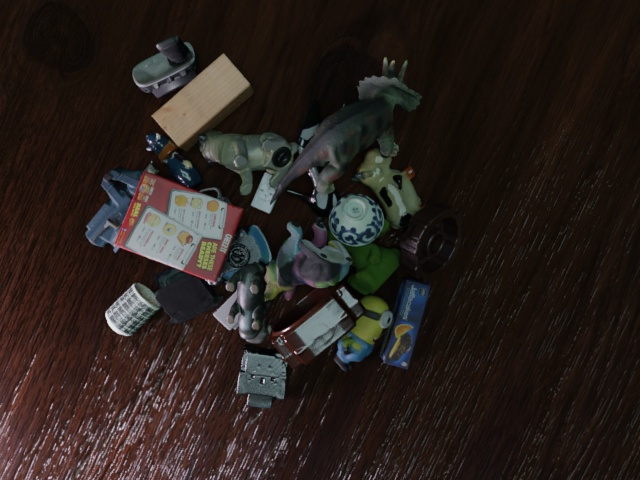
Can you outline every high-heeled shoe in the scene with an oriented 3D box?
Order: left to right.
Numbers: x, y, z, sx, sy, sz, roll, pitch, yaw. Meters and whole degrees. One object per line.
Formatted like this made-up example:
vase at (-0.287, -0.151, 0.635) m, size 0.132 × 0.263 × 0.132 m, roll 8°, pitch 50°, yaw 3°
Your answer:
high-heeled shoe at (0.013, -0.180, 1.215) m, size 0.145 × 0.086 × 0.248 m, roll 14°, pitch 96°, yaw -6°

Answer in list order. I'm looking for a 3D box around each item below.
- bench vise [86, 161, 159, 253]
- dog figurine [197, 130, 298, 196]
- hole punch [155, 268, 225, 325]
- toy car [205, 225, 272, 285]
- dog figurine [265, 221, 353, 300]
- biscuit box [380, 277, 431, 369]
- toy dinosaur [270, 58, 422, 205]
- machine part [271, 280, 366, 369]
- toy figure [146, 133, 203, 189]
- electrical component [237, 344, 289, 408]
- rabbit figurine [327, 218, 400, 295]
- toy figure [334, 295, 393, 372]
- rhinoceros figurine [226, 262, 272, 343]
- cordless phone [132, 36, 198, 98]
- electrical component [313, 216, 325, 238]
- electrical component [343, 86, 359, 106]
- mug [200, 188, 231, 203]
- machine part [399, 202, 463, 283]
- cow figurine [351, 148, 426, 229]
bench vise at (-0.385, -0.045, 1.186) m, size 0.240 × 0.129 × 0.223 m, roll 40°, pitch 86°, yaw -15°
dog figurine at (-0.161, -0.204, 1.182) m, size 0.172 × 0.191 × 0.121 m, roll -17°, pitch 132°, yaw -29°
hole punch at (-0.305, 0.114, 1.220) m, size 0.142 × 0.092 × 0.115 m, roll -27°, pitch 127°, yaw -5°
toy car at (-0.184, 0.039, 1.203) m, size 0.162 × 0.103 × 0.109 m, roll -27°, pitch 84°, yaw 3°
dog figurine at (-0.044, 0.075, 1.168) m, size 0.192 × 0.108 × 0.219 m, roll 50°, pitch 128°, yaw 31°
biscuit box at (0.197, 0.190, 1.244) m, size 0.063 × 0.059 × 0.202 m, roll 15°, pitch 92°, yaw -3°
toy dinosaur at (0.061, -0.220, 1.091) m, size 0.131 × 0.192 × 0.405 m, roll 38°, pitch 62°, yaw 24°
machine part at (-0.008, 0.172, 1.165) m, size 0.201 × 0.201 × 0.087 m, roll -37°, pitch 96°, yaw 0°
toy figure at (-0.330, -0.179, 1.212) m, size 0.064 × 0.058 × 0.154 m, roll -38°, pitch 94°, yaw 13°
electrical component at (-0.130, 0.316, 1.241) m, size 0.115 × 0.058 × 0.134 m, roll 6°, pitch 92°, yaw 0°
rabbit figurine at (0.097, 0.017, 1.205) m, size 0.170 × 0.121 × 0.159 m, roll 44°, pitch 85°, yaw 2°
toy figure at (0.095, 0.211, 1.232) m, size 0.089 × 0.082 × 0.180 m, roll 36°, pitch 94°, yaw -6°
rhinoceros figurine at (-0.148, 0.140, 1.140) m, size 0.073 × 0.112 × 0.190 m, roll 2°, pitch 115°, yaw 8°
cordless phone at (-0.338, -0.375, 1.141) m, size 0.147 × 0.184 × 0.088 m, roll -26°, pitch 98°, yaw -1°
electrical component at (-0.003, -0.004, 1.227) m, size 0.021 × 0.063 × 0.093 m, roll 0°, pitch 109°, yaw -8°
electrical component at (0.099, -0.302, 1.230) m, size 0.078 × 0.045 × 0.102 m, roll 33°, pitch 94°, yaw -31°
mug at (-0.257, -0.060, 1.211) m, size 0.107 × 0.081 × 0.109 m, roll -11°, pitch 93°, yaw 7°
machine part at (0.245, 0.003, 1.190) m, size 0.056 × 0.179 × 0.179 m, roll 29°, pitch 92°, yaw 39°
cow figurine at (0.155, -0.118, 1.221) m, size 0.127 × 0.085 × 0.194 m, roll -26°, pitch 94°, yaw -7°
